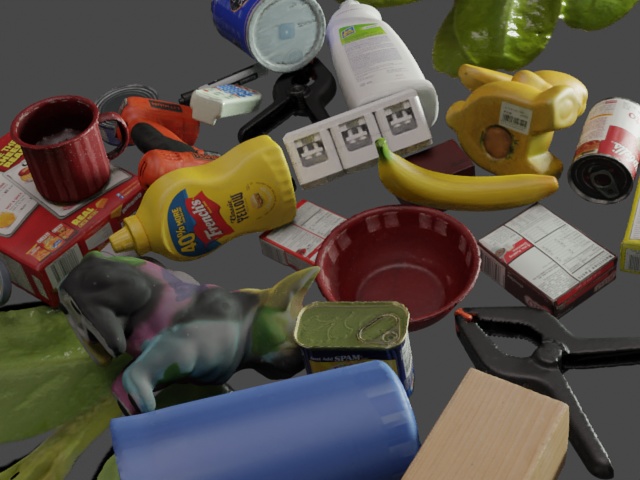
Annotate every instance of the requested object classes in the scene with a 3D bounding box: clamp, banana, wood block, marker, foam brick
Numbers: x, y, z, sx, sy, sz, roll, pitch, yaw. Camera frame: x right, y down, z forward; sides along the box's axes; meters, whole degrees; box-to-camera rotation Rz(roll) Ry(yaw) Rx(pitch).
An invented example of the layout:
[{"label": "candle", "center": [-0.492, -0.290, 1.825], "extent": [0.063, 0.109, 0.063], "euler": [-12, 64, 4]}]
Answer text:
[{"label": "clamp", "center": [-0.016, -0.164, 1.284], "extent": [0.120, 0.039, 0.171], "euler": [12, 48, 17]}, {"label": "banana", "center": [0.140, -0.056, 1.083], "extent": [0.197, 0.070, 0.037], "euler": [10, 63, -13]}, {"label": "wood block", "center": [0.114, 0.215, 0.842], "extent": [0.091, 0.090, 0.205], "euler": [19, 52, 26]}, {"label": "marker", "center": [-0.123, -0.196, 1.349], "extent": [0.121, 0.020, 0.020], "euler": [-25, 46, -15]}, {"label": "clamp", "center": [0.219, 0.107, 0.969], "extent": [0.210, 0.036, 0.164], "euler": [31, 57, 35]}, {"label": "foam brick", "center": [0.122, -0.063, 1.149], "extent": [0.078, 0.051, 0.053], "euler": [-21, 46, -10]}]

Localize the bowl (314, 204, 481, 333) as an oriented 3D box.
[{"label": "bowl", "center": [0.077, 0.039, 1.051], "extent": [0.162, 0.055, 0.162], "euler": [-5, 44, 5]}]

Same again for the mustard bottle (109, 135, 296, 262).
[{"label": "mustard bottle", "center": [-0.122, -0.031, 1.082], "extent": [0.191, 0.096, 0.058], "euler": [-23, 36, -15]}]

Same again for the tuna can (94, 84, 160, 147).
[{"label": "tuna can", "center": [-0.236, -0.154, 1.317], "extent": [0.086, 0.034, 0.086], "euler": [-5, 45, 5]}]

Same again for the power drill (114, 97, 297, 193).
[{"label": "power drill", "center": [-0.138, -0.097, 1.194], "extent": [0.184, 0.057, 0.188], "euler": [7, 22, -35]}]

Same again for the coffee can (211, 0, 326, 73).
[{"label": "coffee can", "center": [-0.067, -0.278, 1.341], "extent": [0.102, 0.103, 0.140], "euler": [-24, 32, -14]}]

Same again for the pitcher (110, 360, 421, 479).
[{"label": "pitcher", "center": [-0.047, 0.178, 0.892], "extent": [0.242, 0.145, 0.149], "euler": [-15, 59, -10]}]

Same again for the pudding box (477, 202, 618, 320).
[{"label": "pudding box", "center": [0.222, 0.021, 1.056], "extent": [0.090, 0.039, 0.114], "euler": [-30, 50, -22]}]

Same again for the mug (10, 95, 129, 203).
[{"label": "mug", "center": [-0.258, -0.098, 1.127], "extent": [0.117, 0.081, 0.093], "euler": [-23, 44, -15]}]

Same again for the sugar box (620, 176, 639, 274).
[{"label": "sugar box", "center": [0.365, -0.034, 1.081], "extent": [0.093, 0.048, 0.176], "euler": [11, 44, 20]}]

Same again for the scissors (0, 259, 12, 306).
[{"label": "scissors", "center": [-0.365, -0.007, 1.109], "extent": [0.096, 0.016, 0.202], "euler": [-12, 83, 30]}]

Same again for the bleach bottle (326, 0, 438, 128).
[{"label": "bleach bottle", "center": [0.067, -0.225, 1.316], "extent": [0.102, 0.068, 0.251], "euler": [-11, 42, -2]}]

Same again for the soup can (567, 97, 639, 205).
[{"label": "soup can", "center": [0.308, -0.096, 1.136], "extent": [0.069, 0.068, 0.102], "euler": [11, 48, 20]}]

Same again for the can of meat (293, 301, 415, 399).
[{"label": "can of meat", "center": [0.034, 0.105, 0.968], "extent": [0.102, 0.084, 0.057], "euler": [-1, 41, 13]}]

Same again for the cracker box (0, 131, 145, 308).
[{"label": "cracker box", "center": [-0.310, -0.032, 1.182], "extent": [0.214, 0.072, 0.164], "euler": [24, 53, 31]}]

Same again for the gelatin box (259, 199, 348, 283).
[{"label": "gelatin box", "center": [-0.007, 0.001, 1.122], "extent": [0.089, 0.030, 0.073], "euler": [26, 54, 33]}]
